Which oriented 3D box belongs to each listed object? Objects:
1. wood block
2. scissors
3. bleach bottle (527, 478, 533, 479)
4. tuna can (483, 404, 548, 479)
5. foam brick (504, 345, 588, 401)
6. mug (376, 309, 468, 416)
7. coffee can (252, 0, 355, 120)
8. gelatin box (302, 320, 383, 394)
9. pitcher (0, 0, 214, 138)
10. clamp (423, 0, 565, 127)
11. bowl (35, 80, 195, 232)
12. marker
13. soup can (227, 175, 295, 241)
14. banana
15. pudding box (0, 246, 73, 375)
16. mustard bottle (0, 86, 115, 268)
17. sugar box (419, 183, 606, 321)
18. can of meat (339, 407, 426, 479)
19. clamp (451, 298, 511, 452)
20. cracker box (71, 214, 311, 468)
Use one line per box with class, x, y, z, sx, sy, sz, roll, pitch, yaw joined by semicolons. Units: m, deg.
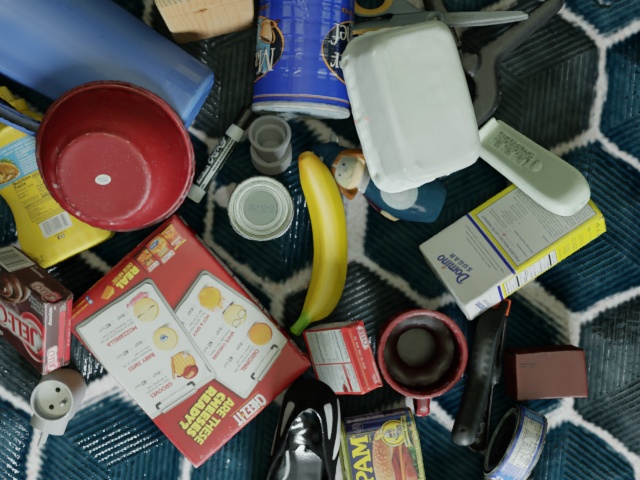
wood block;-0.117;-0.261;1.052;0.091;0.206;0.090;-13;92;-3
scissors;0.110;-0.249;1.129;0.202;0.016;0.096;-16;87;15
bleach bottle;0.123;0.337;1.149;0.251;0.068;0.102;-14;92;0
tuna can;0.207;0.219;1.137;0.033;0.086;0.086;26;90;-2
foam brick;0.243;0.143;1.154;0.078;0.051;0.053;-2;90;-2
mug;0.105;0.128;1.132;0.093;0.081;0.117;-6;91;-2
coffee can;-0.016;-0.201;1.109;0.103;0.103;0.140;3;91;-3
gelatin box;0.023;0.124;1.126;0.030;0.089;0.073;-19;92;-31
pitcher;-0.241;-0.179;1.090;0.242;0.145;0.149;31;122;-6
clamp;0.148;-0.199;1.148;0.164;0.036;0.210;23;94;7
bowl;-0.206;-0.071;1.044;0.162;0.055;0.162;1;115;3
marker;-0.106;-0.095;1.150;0.020;0.020;0.121;33;90;-3
soup can;-0.060;-0.033;1.112;0.068;0.102;0.068;0;92;-1
banana;0.003;0.002;1.130;0.037;0.069;0.198;9;105;31
pudding box;-0.299;0.070;1.092;0.114;0.039;0.090;34;127;35
mustard bottle;-0.297;-0.072;1.123;0.096;0.058;0.191;-25;93;4
sugar box;0.204;-0.001;1.134;0.176;0.048;0.093;-34;58;1
can of meat;0.065;0.235;1.147;0.084;0.057;0.102;-9;92;-5
clamp;0.170;0.143;1.123;0.039;0.120;0.171;7;87;13
cracker box;-0.140;0.103;1.128;0.164;0.072;0.213;-42;94;1
